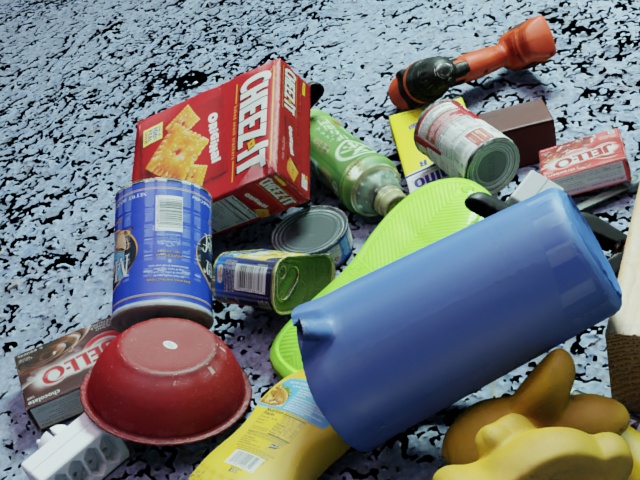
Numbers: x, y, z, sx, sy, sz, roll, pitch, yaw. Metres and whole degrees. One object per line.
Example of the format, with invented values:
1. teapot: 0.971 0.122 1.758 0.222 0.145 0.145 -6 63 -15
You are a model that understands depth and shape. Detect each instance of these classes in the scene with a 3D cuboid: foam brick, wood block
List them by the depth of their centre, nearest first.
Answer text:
1. wood block: 0.306 0.044 0.909 0.090 0.091 0.205 2 40 25
2. foam brick: 0.221 -0.117 1.197 0.078 0.051 0.053 -14 34 6

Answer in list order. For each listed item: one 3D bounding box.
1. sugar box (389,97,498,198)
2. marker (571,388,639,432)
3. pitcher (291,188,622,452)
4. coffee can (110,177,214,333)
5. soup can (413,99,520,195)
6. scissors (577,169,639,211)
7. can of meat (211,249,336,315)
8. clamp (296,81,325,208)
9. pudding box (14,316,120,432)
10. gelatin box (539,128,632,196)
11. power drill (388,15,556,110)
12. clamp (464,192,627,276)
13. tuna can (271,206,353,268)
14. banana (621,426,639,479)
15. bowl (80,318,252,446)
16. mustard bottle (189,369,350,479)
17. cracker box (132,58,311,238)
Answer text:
1. sugar box: 0.137 -0.092 1.207 0.093 0.048 0.176 -15 34 4
2. marker: 0.243 0.145 0.862 0.121 0.020 0.020 21 51 42
3. pitcher: 0.113 0.064 0.852 0.243 0.145 0.149 -29 3 17
4. coffee can: -0.161 0.021 1.094 0.103 0.102 0.140 -9 65 13
5. soup can: 0.152 -0.097 1.114 0.068 0.068 0.102 -28 39 -13
6. scissors: 0.340 -0.056 1.091 0.201 0.016 0.096 -34 38 -20
7. can of meat: -0.048 0.039 1.076 0.084 0.057 0.101 7 6 35
8. clamp: -0.080 -0.083 1.256 0.210 0.036 0.164 -23 50 33
9. pudding box: -0.246 0.134 1.082 0.113 0.039 0.090 -25 36 -8
10. gelatin box: 0.278 -0.080 1.124 0.089 0.030 0.073 -16 27 17
11. power drill: 0.183 -0.212 1.282 0.187 0.057 0.184 -20 5 -10
12. clamp: 0.215 0.021 0.989 0.171 0.039 0.120 7 76 -10
13. tuna can: -0.008 0.001 1.156 0.086 0.034 0.086 -12 36 9
14. banana: 0.229 0.176 0.812 0.069 0.037 0.198 -23 35 -7
15. bowl: -0.143 0.120 0.996 0.162 0.055 0.162 4 29 -3
16. mustard bottle: -0.019 0.165 0.921 0.096 0.058 0.191 11 45 41
17. cracker box: -0.116 -0.093 1.211 0.214 0.072 0.164 -20 53 28
